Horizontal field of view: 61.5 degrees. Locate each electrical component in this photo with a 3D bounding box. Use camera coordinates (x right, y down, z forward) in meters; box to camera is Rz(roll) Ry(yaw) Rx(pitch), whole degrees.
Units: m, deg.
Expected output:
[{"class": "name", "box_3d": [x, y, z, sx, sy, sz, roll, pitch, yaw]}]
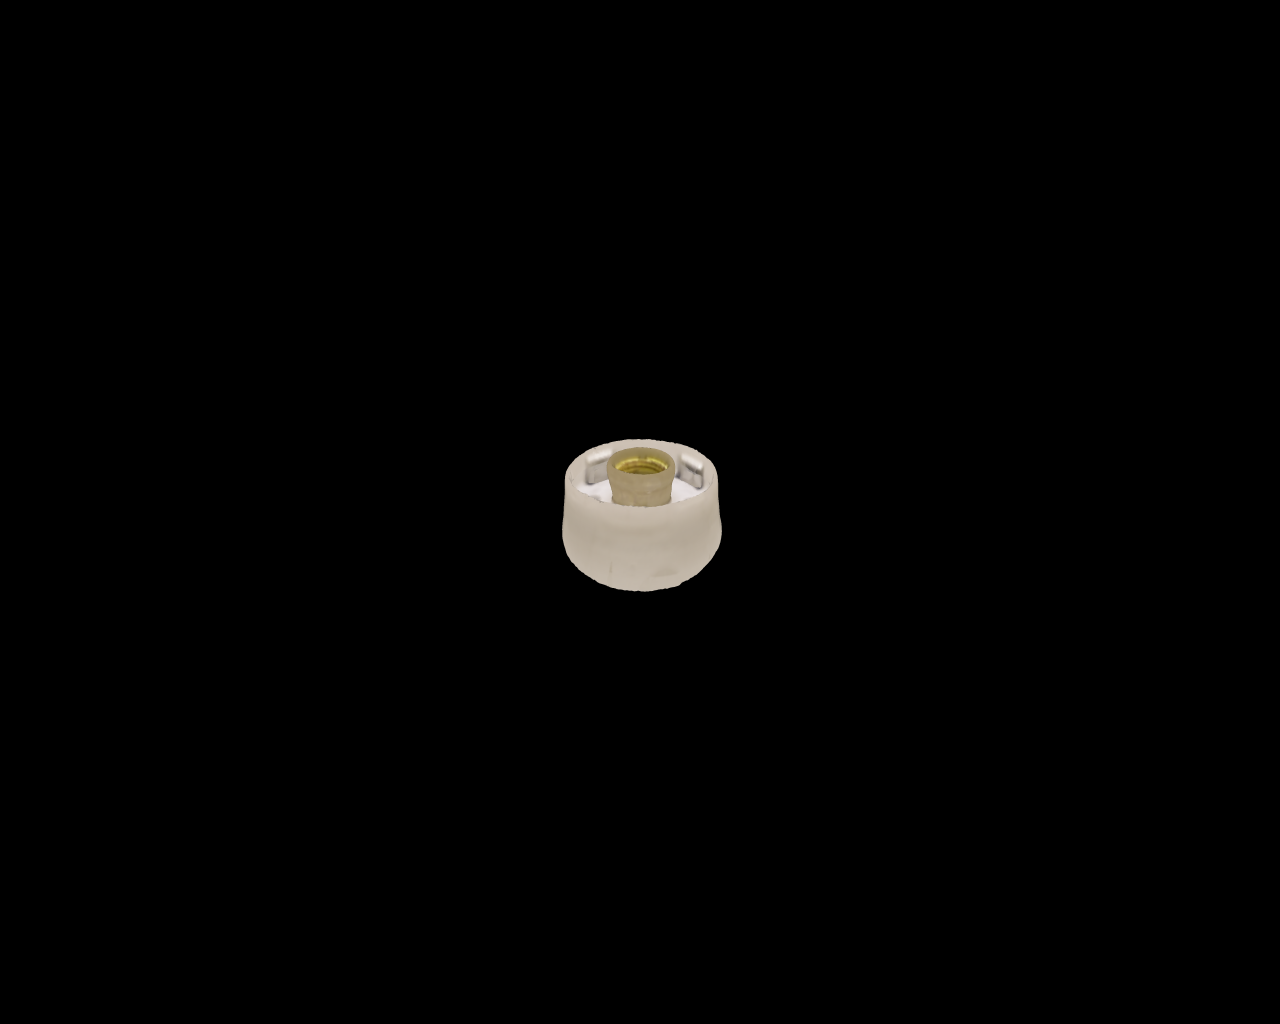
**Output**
[{"class": "electrical component", "box_3d": [0.001, -0.003, 0.650, 0.099, 0.064, 0.099, 0, 29, 0]}]
